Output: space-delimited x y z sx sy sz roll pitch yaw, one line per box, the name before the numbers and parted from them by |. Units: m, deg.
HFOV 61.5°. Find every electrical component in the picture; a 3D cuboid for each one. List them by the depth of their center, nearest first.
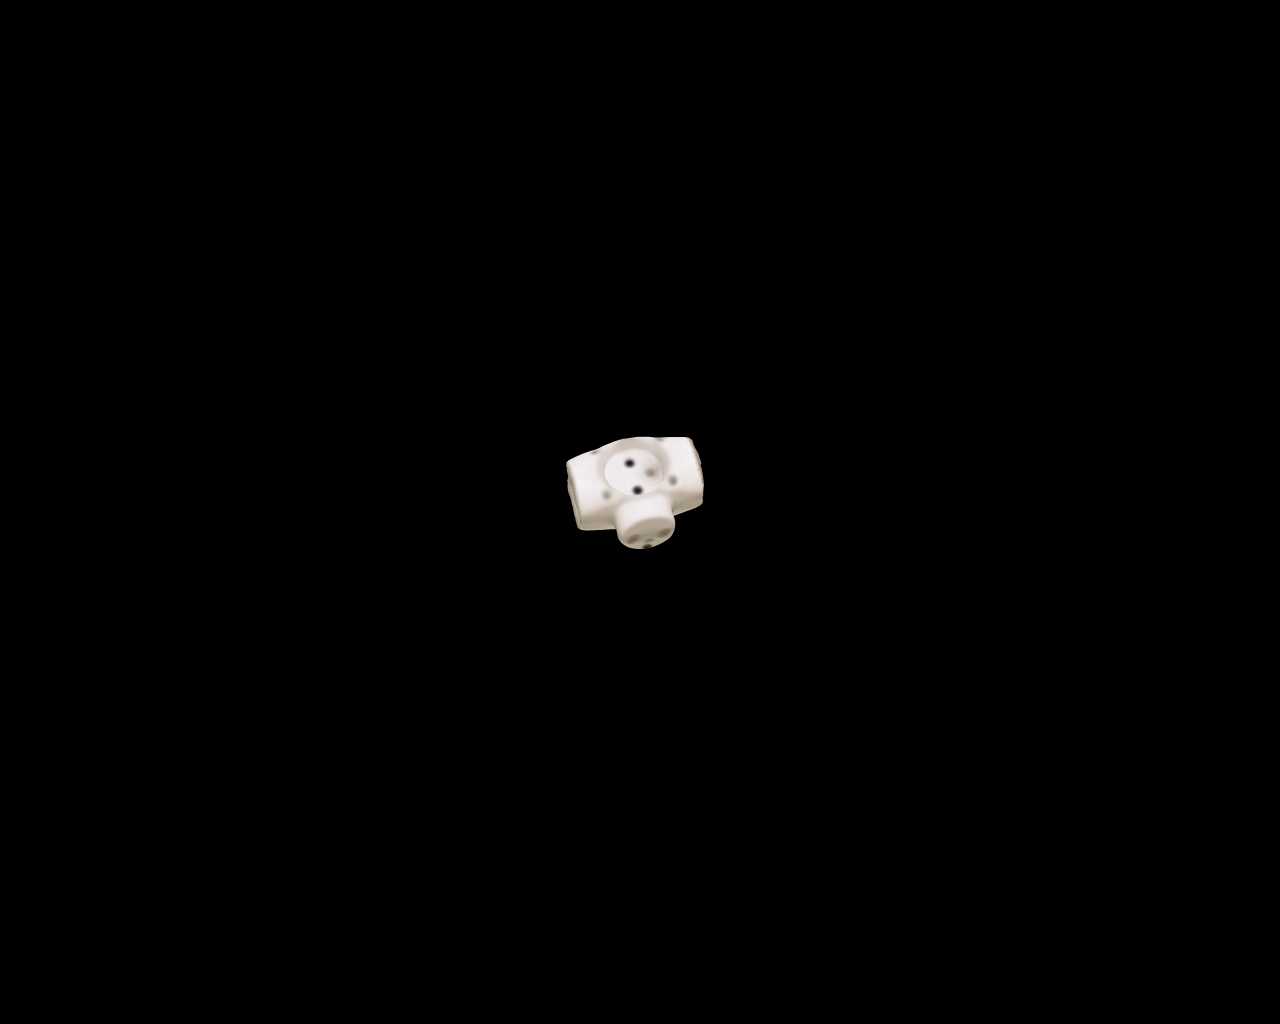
electrical component | 0.001 -0.003 0.650 0.077 0.079 0.044 -11 -30 -6
